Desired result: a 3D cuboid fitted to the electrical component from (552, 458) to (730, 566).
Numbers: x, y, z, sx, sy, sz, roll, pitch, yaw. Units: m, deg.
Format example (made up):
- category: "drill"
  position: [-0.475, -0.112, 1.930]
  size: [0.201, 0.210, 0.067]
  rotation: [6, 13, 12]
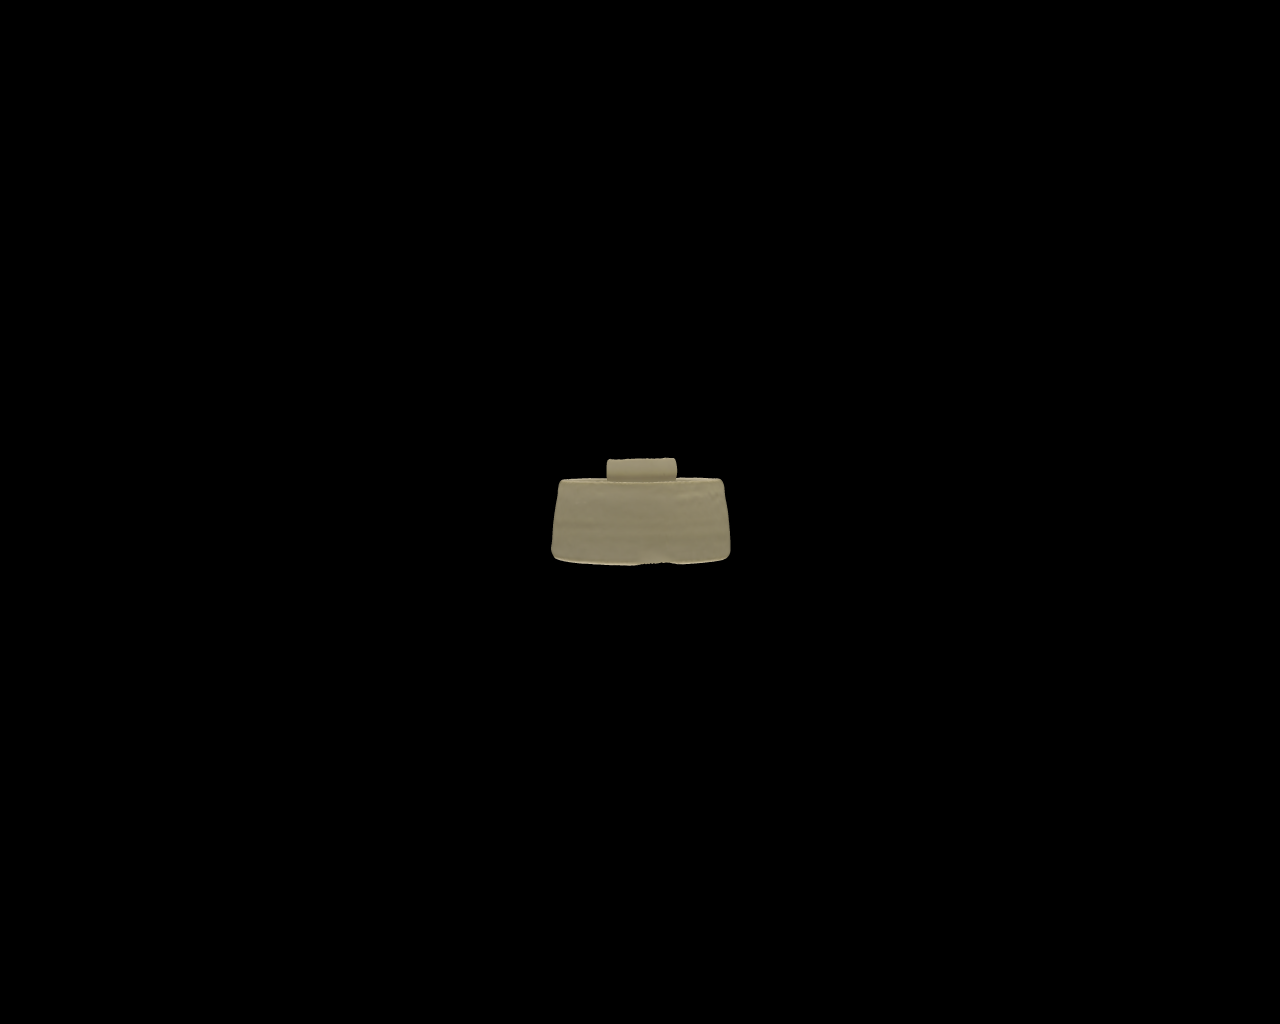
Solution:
- category: "electrical component"
  position: [0.001, -0.003, 0.650]
  size: [0.108, 0.060, 0.108]
  rotation: [0, 3, 0]
